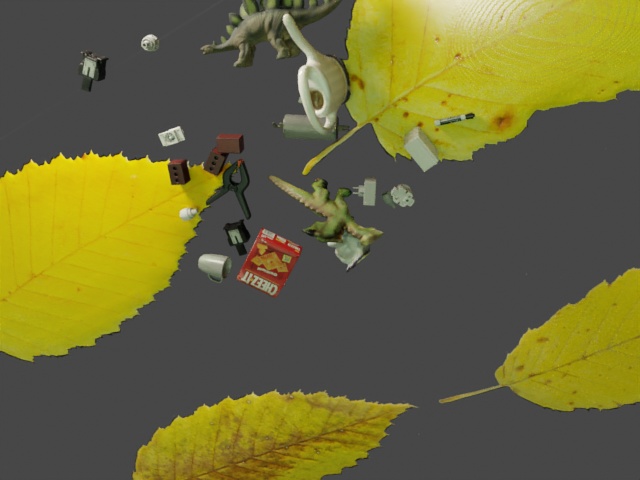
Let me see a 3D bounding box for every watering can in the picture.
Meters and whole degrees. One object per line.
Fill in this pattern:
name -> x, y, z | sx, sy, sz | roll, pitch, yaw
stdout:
watering can -> -0.005, -0.480, 1.475 | 0.104, 0.229, 0.342 | -2, 116, 29

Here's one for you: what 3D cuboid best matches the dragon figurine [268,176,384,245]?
dragon figurine -> 0.005, -0.083, 1.651 | 0.410, 0.248, 0.119 | 17, 122, -3

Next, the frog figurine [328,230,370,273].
frog figurine -> 0.089, 0.012, 1.759 | 0.160, 0.124, 0.135 | 50, 152, 7
